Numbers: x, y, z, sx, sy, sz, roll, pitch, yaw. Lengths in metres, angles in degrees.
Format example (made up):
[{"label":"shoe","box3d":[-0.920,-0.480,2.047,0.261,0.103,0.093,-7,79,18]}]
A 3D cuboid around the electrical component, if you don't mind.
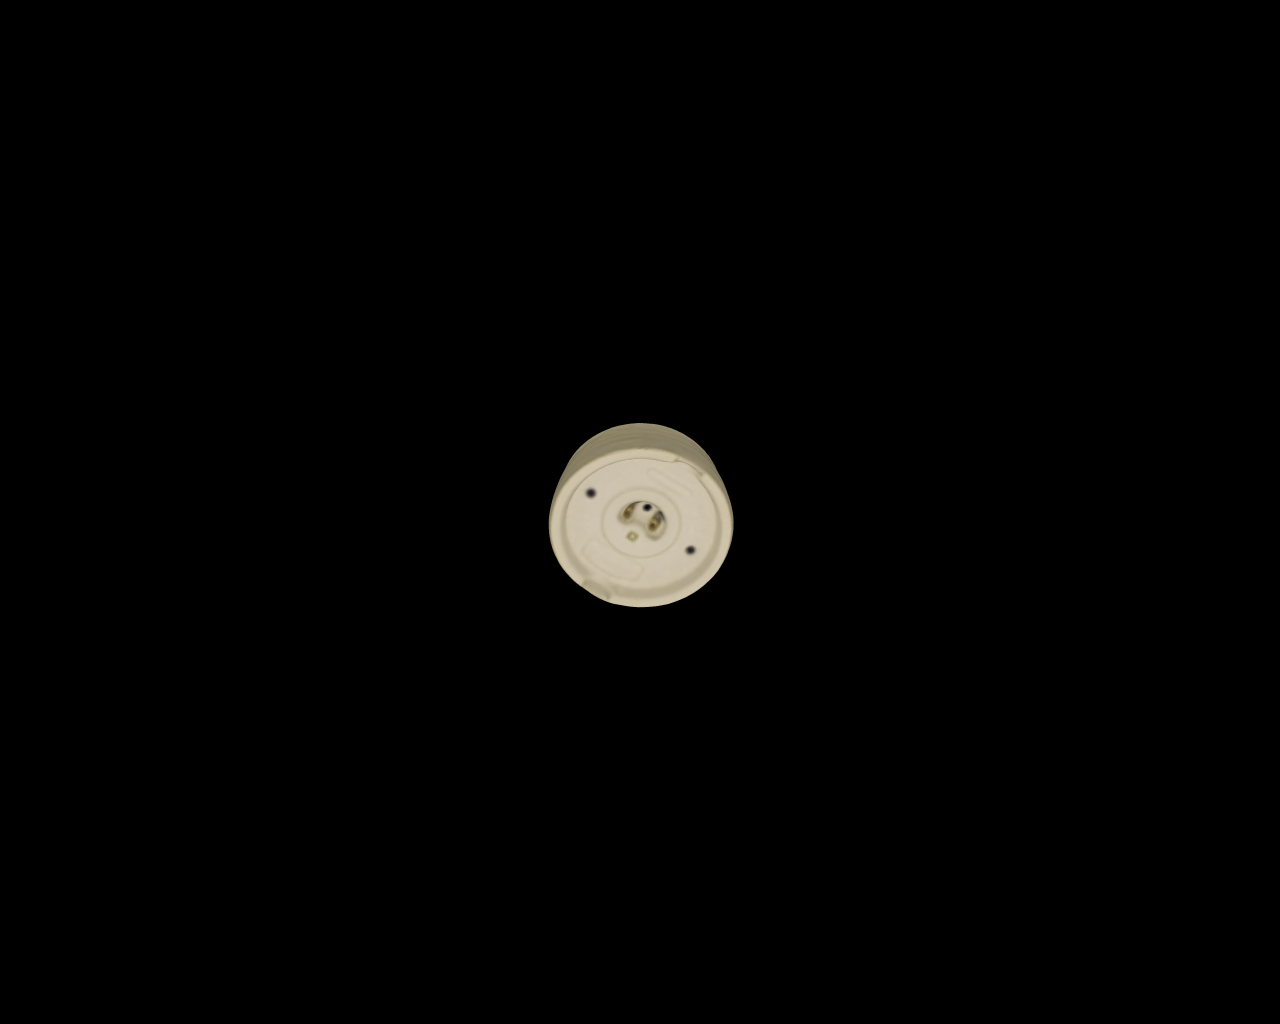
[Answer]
[{"label":"electrical component","box3d":[0.001,-0.003,0.650,0.108,0.108,0.060,0,28,0]}]
